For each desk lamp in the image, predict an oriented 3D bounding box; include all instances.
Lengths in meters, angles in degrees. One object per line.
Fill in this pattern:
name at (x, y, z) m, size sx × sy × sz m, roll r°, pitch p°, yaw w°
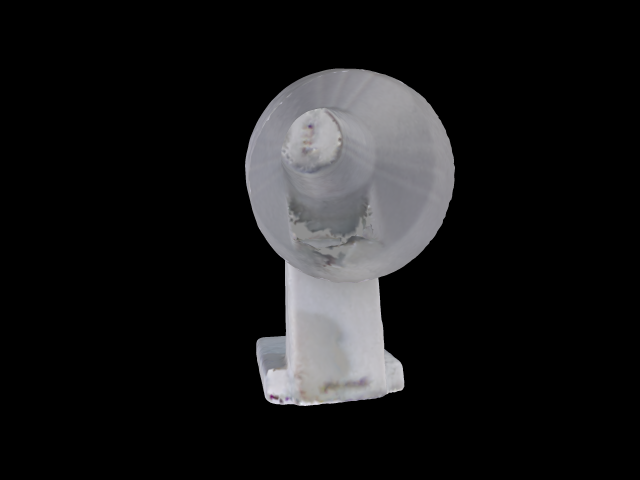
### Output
desk lamp at (0.004, 0.001, 0.400) m, size 0.118 × 0.213 × 0.203 m, roll 0°, pitch 2°, yaw -11°
